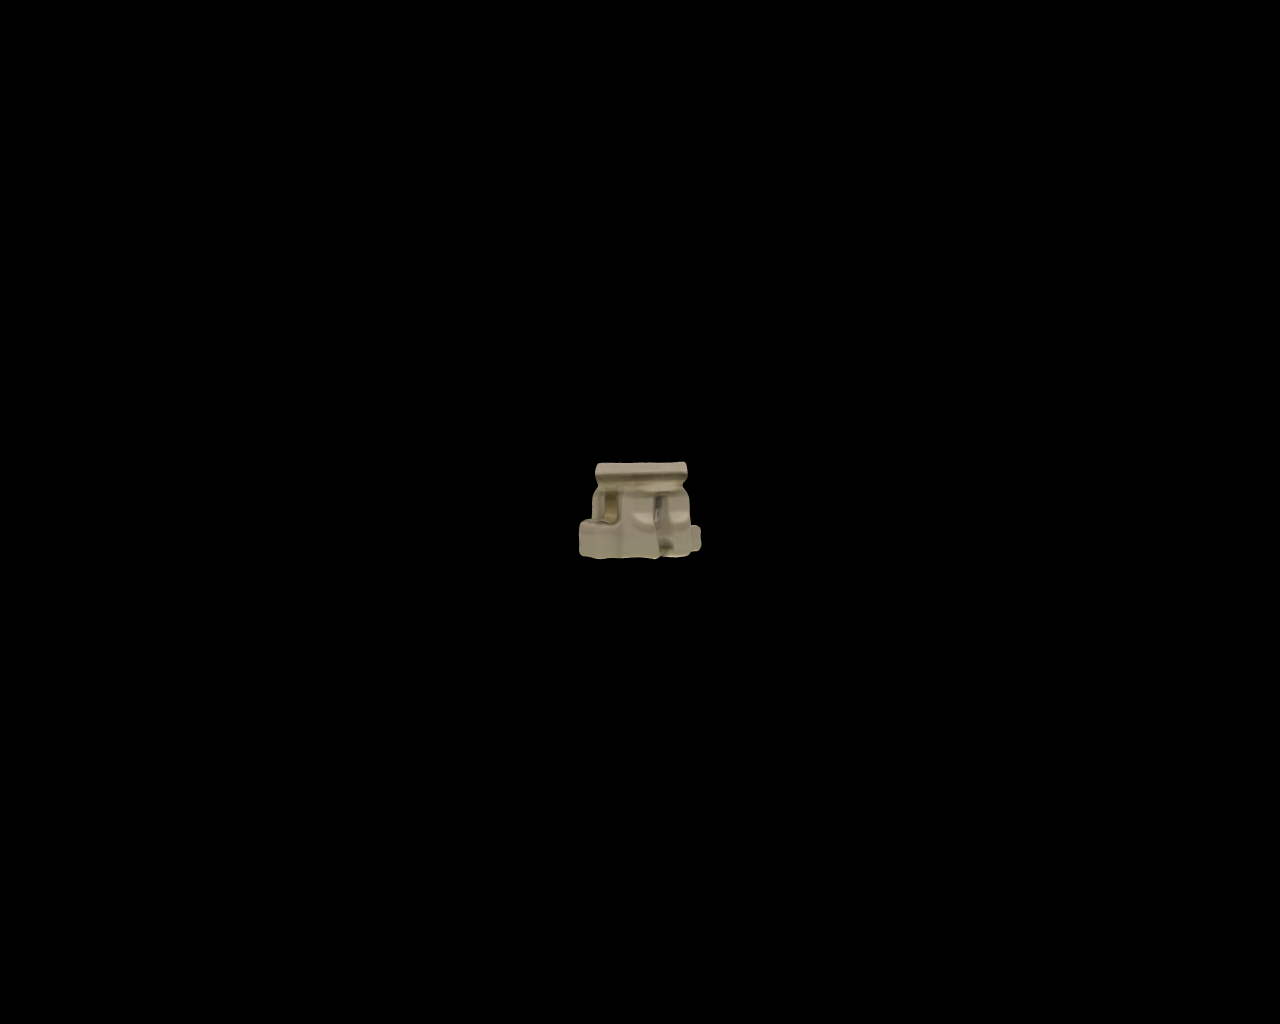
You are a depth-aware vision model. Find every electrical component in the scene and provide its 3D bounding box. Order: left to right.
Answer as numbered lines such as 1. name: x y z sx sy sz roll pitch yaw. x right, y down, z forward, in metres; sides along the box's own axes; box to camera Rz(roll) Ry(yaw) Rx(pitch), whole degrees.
1. electrical component: 0.001 -0.003 0.650 0.078 0.057 0.058 -1 3 -34
